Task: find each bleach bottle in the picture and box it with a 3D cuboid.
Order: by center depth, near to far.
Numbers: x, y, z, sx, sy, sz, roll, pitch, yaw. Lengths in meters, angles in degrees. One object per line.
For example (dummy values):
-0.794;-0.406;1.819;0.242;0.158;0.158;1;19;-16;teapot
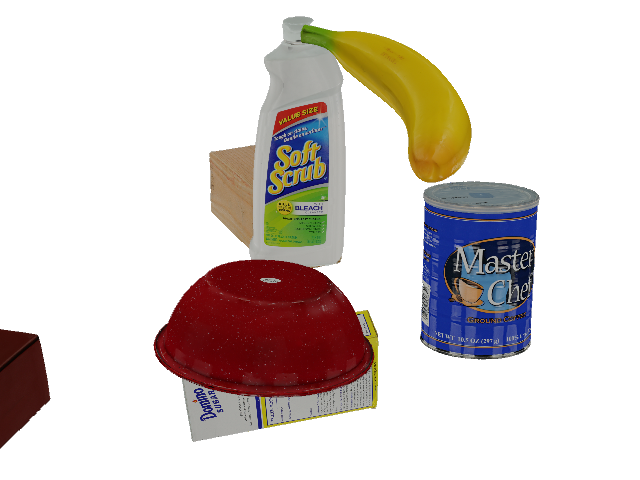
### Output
-0.026;-0.098;1.071;0.102;0.251;0.068;1;27;5;bleach bottle

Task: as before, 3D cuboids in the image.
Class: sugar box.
-0.037;0.122;0.968;0.176;0.093;0.048;-7;36;-7;sugar box

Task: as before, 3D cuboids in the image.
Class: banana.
0.051;-0.085;0.651;0.069;0.037;0.198;-10;34;-19;banana

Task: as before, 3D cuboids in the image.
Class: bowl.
-0.039;0.054;0.772;0.162;0.055;0.162;4;18;-1;bowl

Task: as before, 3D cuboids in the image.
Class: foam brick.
-0.223;0.099;0.696;0.053;0.051;0.078;6;29;22;foam brick

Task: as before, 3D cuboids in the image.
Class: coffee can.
0.144;0.025;0.973;0.103;0.140;0.103;0;15;0;coffee can

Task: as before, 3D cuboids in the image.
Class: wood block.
-0.058;-0.044;1.319;0.090;0.090;0.206;-11;26;-24;wood block
